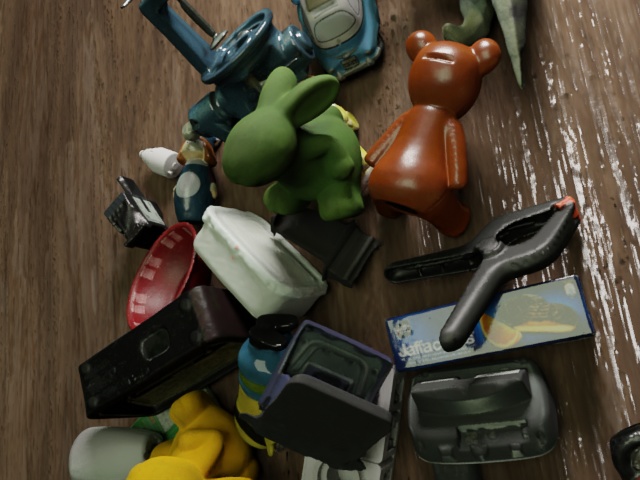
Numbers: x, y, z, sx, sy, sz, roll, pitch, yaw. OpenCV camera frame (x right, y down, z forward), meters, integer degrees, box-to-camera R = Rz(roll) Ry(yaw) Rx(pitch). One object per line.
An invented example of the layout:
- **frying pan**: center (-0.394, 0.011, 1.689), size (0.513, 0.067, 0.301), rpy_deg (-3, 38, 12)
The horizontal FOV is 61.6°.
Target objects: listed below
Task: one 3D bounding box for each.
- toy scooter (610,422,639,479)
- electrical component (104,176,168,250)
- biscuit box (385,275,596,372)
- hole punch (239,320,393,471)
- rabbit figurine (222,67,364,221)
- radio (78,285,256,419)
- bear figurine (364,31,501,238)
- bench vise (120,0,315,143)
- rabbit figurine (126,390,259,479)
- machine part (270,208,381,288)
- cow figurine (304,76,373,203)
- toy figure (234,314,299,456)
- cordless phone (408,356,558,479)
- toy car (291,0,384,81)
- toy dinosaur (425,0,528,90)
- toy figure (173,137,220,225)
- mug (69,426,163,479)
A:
- **toy scooter**: center (0.360, 0.195, 0.449), size (0.184, 0.075, 0.135), rpy_deg (-36, 67, 19)
- **electrical component**: center (-0.278, -0.040, 0.804), size (0.048, 0.074, 0.119), rpy_deg (-46, 69, 11)
- **biscuit box**: center (0.174, 0.091, 0.566), size (0.203, 0.059, 0.063), rpy_deg (-17, 73, 22)
- **hole punch**: center (0.005, 0.155, 0.538), size (0.142, 0.092, 0.115), rpy_deg (25, 126, -12)
- **rabbit figurine**: center (-0.025, -0.096, 0.564), size (0.121, 0.170, 0.159), rpy_deg (21, 102, 31)
- **radio**: center (-0.181, 0.145, 0.674), size (0.229, 0.131, 0.073), rpy_deg (-34, 64, 17)
- **bear figurine**: center (0.125, -0.119, 0.597), size (0.120, 0.131, 0.195), rpy_deg (16, 82, 27)
- **bench vise**: center (-0.136, -0.228, 0.674), size (0.224, 0.240, 0.129), rpy_deg (-21, 40, 37)
- **rabbit figurine**: center (-0.150, 0.277, 0.618), size (0.162, 0.173, 0.122), rpy_deg (39, 97, 16)
- **machine part**: center (-0.001, -0.002, 0.669), size (0.139, 0.039, 0.084), rpy_deg (32, 81, 16)
- **cow figurine**: center (0.004, -0.126, 0.689), size (0.098, 0.068, 0.167), rpy_deg (-37, 66, 22)
- **toy figure**: center (-0.058, 0.166, 0.626), size (0.089, 0.082, 0.179), rpy_deg (27, 130, 39)
- **cordless phone**: center (0.171, 0.220, 0.545), size (0.147, 0.088, 0.184), rpy_deg (-14, 86, 22)
- **toy car**: center (0.016, -0.295, 0.694), size (0.109, 0.103, 0.161), rpy_deg (-18, 71, 23)
- **toy dinosaur**: center (0.167, -0.362, 0.631), size (0.192, 0.131, 0.405), rpy_deg (-42, 72, 14)
- **toy figure**: center (-0.177, -0.099, 0.778), size (0.064, 0.058, 0.154), rpy_deg (5, 79, -14)
- **mug**: center (-0.265, 0.299, 0.714), size (0.107, 0.080, 0.109), rpy_deg (-14, 68, 16)
